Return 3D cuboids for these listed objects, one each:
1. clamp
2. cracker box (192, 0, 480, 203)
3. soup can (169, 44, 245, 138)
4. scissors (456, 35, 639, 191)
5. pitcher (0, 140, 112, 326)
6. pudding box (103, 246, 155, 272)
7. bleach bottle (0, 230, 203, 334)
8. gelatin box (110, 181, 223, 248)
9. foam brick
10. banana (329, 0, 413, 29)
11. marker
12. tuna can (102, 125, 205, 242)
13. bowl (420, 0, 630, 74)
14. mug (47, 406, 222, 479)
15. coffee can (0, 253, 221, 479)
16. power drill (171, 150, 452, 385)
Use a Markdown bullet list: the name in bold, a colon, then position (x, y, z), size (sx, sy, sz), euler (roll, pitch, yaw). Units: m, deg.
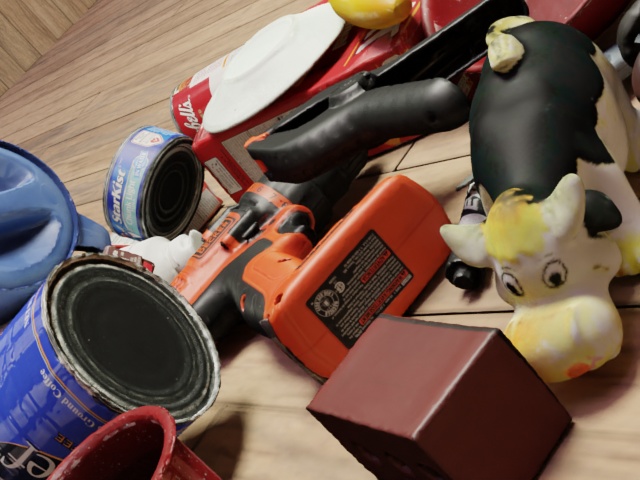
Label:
- **clamp**: position (0.025, -0.065, 0.552), size (0.172, 0.039, 0.120), euler (-28, 13, 30)
- **cracker box**: position (0.024, -0.126, 0.763), size (0.214, 0.072, 0.164), euler (-20, 31, 42)
- **soup can**: position (-0.073, -0.127, 0.932), size (0.102, 0.068, 0.068), euler (-23, 29, 37)
- **scissors**: position (0.159, -0.087, 0.526), size (0.201, 0.016, 0.096), euler (-45, 25, -18)
- **pitcher**: position (-0.284, 0.039, 0.860), size (0.144, 0.149, 0.243), euler (-46, 0, -44)
- **pudding box**: position (-0.140, 0.072, 0.661), size (0.090, 0.039, 0.114), euler (-98, 30, -65)
- **bleach bottle**: position (-0.181, 0.073, 0.752), size (0.251, 0.068, 0.102), euler (-32, 22, 18)
- **gelatin box**: position (-0.128, -0.012, 0.861), size (0.089, 0.030, 0.073), euler (-1, 47, 55)
- **foam brick**: position (0.044, 0.066, 0.405), size (0.051, 0.053, 0.078), euler (-50, 22, -20)
- **banana**: position (0.034, -0.178, 0.702), size (0.070, 0.037, 0.197), euler (-29, 25, 26)
- **marker**: position (0.082, -0.018, 0.539), size (0.020, 0.020, 0.121), euler (-26, 27, 35)
- **tuna can**: position (-0.120, -0.039, 0.779), size (0.034, 0.086, 0.086), euler (17, 53, 21)
- **bowl**: position (0.131, -0.158, 0.604), size (0.162, 0.055, 0.162), euler (-32, 46, 41)
- **mug**: position (-0.069, 0.124, 0.444), size (0.093, 0.081, 0.117), euler (-40, 22, 6)
- **coffee can**: position (-0.133, 0.089, 0.550), size (0.140, 0.102, 0.102), euler (-45, 18, 28)
- **power drill**: position (-0.004, 0.001, 0.601), size (0.184, 0.057, 0.188), euler (-51, 21, -13)
